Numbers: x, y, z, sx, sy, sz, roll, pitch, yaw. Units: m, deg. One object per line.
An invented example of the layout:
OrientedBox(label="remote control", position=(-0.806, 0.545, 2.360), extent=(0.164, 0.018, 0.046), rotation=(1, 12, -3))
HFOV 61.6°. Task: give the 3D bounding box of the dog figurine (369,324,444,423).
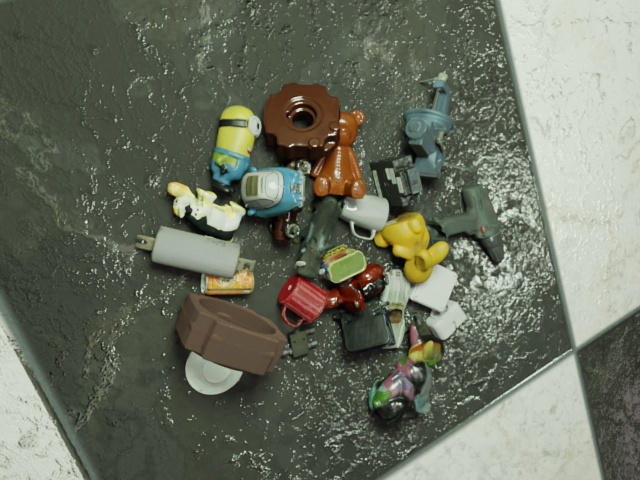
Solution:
OrientedBox(label="dog figurine", position=(0.217, 0.323, 1.323), extent=(0.191, 0.109, 0.219), rotation=(-7, 117, -27))

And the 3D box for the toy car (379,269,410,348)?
OrientedBox(label="toy car", position=(0.179, 0.172, 1.343), extent=(0.073, 0.056, 0.201), rotation=(5, 95, -25))

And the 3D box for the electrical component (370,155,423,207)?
OrientedBox(label="electrical component", position=(0.183, -0.138, 1.261), extent=(0.058, 0.134, 0.114), rotation=(-23, 107, -22))

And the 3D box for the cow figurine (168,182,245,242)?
OrientedBox(label="cow figurine", position=(-0.246, -0.056, 1.117), extent=(0.167, 0.068, 0.098), rotation=(21, 94, -24))

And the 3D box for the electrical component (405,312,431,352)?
OrientedBox(label="electrical component", position=(0.249, 0.249, 1.395), extent=(0.078, 0.045, 0.102), rotation=(-50, 119, -42))

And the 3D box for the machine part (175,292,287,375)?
OrientedBox(label="machine part", position=(-0.185, 0.191, 1.100), extent=(0.201, 0.202, 0.087), rotation=(23, 90, -26))

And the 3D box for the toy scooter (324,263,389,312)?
OrientedBox(label="toy scooter", position=(0.093, 0.116, 1.254), extent=(0.184, 0.135, 0.075), rotation=(-27, 106, -20))

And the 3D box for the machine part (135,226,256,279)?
OrientedBox(label="machine part", position=(-0.252, 0.026, 1.099), extent=(0.243, 0.079, 0.079), rotation=(14, 91, -12))

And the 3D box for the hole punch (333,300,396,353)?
OrientedBox(label="hole punch", position=(0.116, 0.211, 1.290), extent=(0.092, 0.142, 0.116), rotation=(40, 37, -61))

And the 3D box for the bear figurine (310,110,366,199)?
OrientedBox(label="bear figurine", position=(0.046, -0.195, 1.197), extent=(0.120, 0.132, 0.195), rotation=(7, 101, -7))

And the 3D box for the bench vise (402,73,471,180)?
OrientedBox(label="bench vise", position=(0.274, -0.273, 1.279), extent=(0.223, 0.129, 0.240), rotation=(25, 77, -49))

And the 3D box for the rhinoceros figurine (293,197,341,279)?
OrientedBox(label="rhinoceros figurine", position=(-0.002, -0.004, 1.209), extent=(0.073, 0.112, 0.190), rotation=(26, 78, -27))

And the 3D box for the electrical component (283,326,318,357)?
OrientedBox(label="electrical component", position=(-0.052, 0.240, 1.267), extent=(0.094, 0.021, 0.063), rotation=(-15, 102, -21))

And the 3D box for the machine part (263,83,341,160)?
OrientedBox(label="machine part", position=(-0.037, -0.253, 1.139), extent=(0.179, 0.056, 0.179), rotation=(0, 69, 1))

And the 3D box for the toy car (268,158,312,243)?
OrientedBox(label="toy car", position=(-0.070, -0.095, 1.176), extent=(0.053, 0.089, 0.202), rotation=(8, 95, -29))

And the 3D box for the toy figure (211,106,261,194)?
OrientedBox(label="toy figure", position=(-0.183, -0.190, 1.119), extent=(0.089, 0.082, 0.180), rotation=(20, 91, -23))

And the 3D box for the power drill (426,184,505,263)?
OrientedBox(label="power drill", position=(0.384, -0.018, 1.399), extent=(0.207, 0.086, 0.231), rotation=(-20, 103, -17))

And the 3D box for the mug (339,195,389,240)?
OrientedBox(label="mug", position=(0.095, -0.057, 1.264), extent=(0.107, 0.081, 0.109), rotation=(14, 83, -16))

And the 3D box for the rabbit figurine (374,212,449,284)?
OrientedBox(label="rabbit figurine", position=(0.232, 0.024, 1.292), extent=(0.122, 0.162, 0.173), rotation=(-22, 103, -31))

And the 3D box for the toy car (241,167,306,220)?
OrientedBox(label="toy car", position=(-0.109, -0.100, 1.108), extent=(0.103, 0.162, 0.109), rotation=(7, 85, -47))
